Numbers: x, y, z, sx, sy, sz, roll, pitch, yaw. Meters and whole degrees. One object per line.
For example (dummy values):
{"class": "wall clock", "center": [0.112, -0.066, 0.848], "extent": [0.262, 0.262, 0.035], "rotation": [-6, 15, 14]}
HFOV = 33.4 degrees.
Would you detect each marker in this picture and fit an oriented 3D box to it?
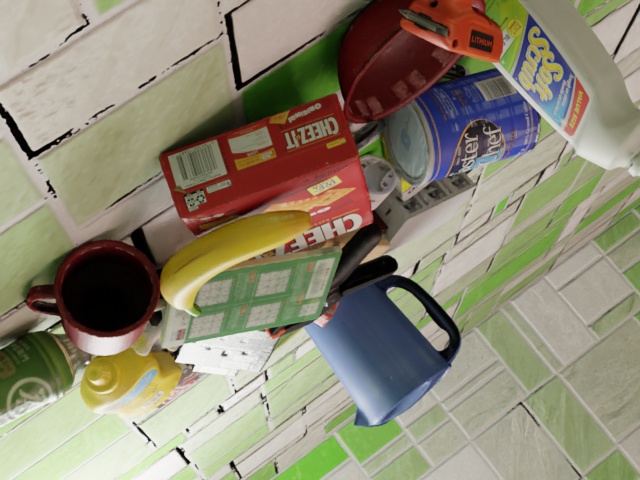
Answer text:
{"class": "marker", "center": [0.134, -0.185, 1.157], "extent": [0.020, 0.020, 0.120], "rotation": [-45, 163, 23]}

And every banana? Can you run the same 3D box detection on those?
{"class": "banana", "center": [-0.089, 0.017, 0.943], "extent": [0.069, 0.037, 0.198], "rotation": [2, 154, -40]}

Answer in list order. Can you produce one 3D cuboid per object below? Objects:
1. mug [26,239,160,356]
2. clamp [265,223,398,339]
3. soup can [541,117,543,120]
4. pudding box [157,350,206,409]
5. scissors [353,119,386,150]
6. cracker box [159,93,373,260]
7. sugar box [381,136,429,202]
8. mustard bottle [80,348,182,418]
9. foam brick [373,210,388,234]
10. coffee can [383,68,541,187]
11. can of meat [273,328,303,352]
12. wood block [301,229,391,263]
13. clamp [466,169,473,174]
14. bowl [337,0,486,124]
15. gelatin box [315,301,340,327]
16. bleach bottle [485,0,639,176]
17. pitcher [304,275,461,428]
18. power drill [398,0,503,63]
{"class": "mug", "center": [-0.208, 0.057, 0.977], "extent": [0.117, 0.093, 0.082], "rotation": [0, 158, -14]}
{"class": "clamp", "center": [0.014, 0.052, 1.181], "extent": [0.171, 0.039, 0.120], "rotation": [-36, 149, 9]}
{"class": "soup can", "center": [0.263, -0.188, 1.348], "extent": [0.068, 0.068, 0.102], "rotation": [-33, 164, -18]}
{"class": "pudding box", "center": [-0.202, 0.183, 1.416], "extent": [0.090, 0.039, 0.113], "rotation": [-38, 165, 0]}
{"class": "scissors", "center": [0.052, -0.111, 1.095], "extent": [0.096, 0.016, 0.202], "rotation": [-41, -176, -22]}
{"class": "cracker box", "center": [-0.040, -0.044, 0.996], "extent": [0.164, 0.072, 0.213], "rotation": [-20, 164, 1]}
{"class": "sugar box", "center": [0.125, -0.110, 1.302], "extent": [0.093, 0.048, 0.176], "rotation": [-37, 163, -3]}
{"class": "mustard bottle", "center": [-0.232, 0.166, 1.264], "extent": [0.096, 0.058, 0.191], "rotation": [-39, 165, 0]}
{"class": "foam brick", "center": [0.039, -0.012, 1.378], "extent": [0.078, 0.051, 0.053], "rotation": [-18, 154, -51]}
{"class": "coffee can", "center": [0.152, -0.125, 1.158], "extent": [0.140, 0.103, 0.103], "rotation": [-17, 158, -20]}
{"class": "can of meat", "center": [-0.066, 0.091, 1.376], "extent": [0.102, 0.084, 0.057], "rotation": [-41, 164, 9]}
{"class": "wood block", "center": [-0.009, 0.001, 1.238], "extent": [0.091, 0.090, 0.205], "rotation": [-43, 163, 17]}
{"class": "clamp", "center": [0.260, -0.158, 1.482], "extent": [0.164, 0.036, 0.210], "rotation": [-29, 160, -28]}
{"class": "bowl", "center": [0.071, -0.179, 0.964], "extent": [0.162, 0.055, 0.162], "rotation": [-35, 164, -12]}
{"class": "gelatin box", "center": [-0.006, 0.056, 1.348], "extent": [0.030, 0.073, 0.089], "rotation": [-51, -173, 46]}
{"class": "bleach bottle", "center": [0.236, -0.163, 1.015], "extent": [0.067, 0.251, 0.103], "rotation": [-26, 160, -37]}
{"class": "pitcher", "center": [0.061, 0.115, 1.428], "extent": [0.149, 0.243, 0.145], "rotation": [-25, 159, -41]}
{"class": "power drill", "center": [0.147, -0.240, 0.855], "extent": [0.184, 0.057, 0.188], "rotation": [-1, 118, -52]}
